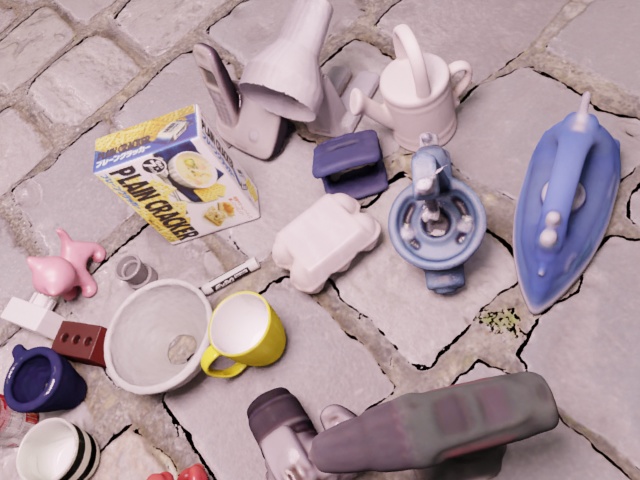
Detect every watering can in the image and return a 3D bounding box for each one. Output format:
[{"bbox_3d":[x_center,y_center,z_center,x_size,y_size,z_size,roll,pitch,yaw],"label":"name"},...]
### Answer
[{"bbox_3d":[0.131,-0.217,0.822,0.173,0.194,0.100,-39,57,-5],"label":"watering can"}]

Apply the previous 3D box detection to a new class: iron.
[{"bbox_3d":[0.297,-0.048,0.703,0.118,0.142,0.258,13,67,25],"label":"iron"}]

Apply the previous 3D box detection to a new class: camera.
[{"bbox_3d":[-0.023,0.235,0.681,0.143,0.101,0.136,-36,57,-2],"label":"camera"}]

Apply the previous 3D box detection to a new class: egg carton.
[{"bbox_3d":[0.008,0.003,0.817,0.150,0.070,0.107,-40,57,-5],"label":"egg carton"}]

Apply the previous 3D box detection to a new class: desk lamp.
[{"bbox_3d":[-0.014,-0.251,0.879,0.117,0.214,0.203,18,70,27],"label":"desk lamp"}]

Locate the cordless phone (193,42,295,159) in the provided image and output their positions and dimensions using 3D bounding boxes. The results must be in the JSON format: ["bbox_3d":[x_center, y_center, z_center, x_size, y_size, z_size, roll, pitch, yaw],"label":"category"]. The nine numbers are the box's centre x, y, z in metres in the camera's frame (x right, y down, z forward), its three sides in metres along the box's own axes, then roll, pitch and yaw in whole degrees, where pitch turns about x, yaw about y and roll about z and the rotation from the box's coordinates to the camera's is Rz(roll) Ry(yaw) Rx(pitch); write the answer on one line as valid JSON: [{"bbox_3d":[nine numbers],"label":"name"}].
[{"bbox_3d":[-0.130,-0.226,0.921,0.147,0.185,0.094,28,74,29],"label":"cordless phone"}]

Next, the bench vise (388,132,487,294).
[{"bbox_3d":[0.129,-0.059,0.720,0.121,0.220,0.207,-23,57,6],"label":"bench vise"}]

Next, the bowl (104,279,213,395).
[{"bbox_3d":[-0.214,0.144,0.812,0.167,0.075,0.167,-8,60,15],"label":"bowl"}]

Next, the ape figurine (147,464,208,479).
[{"bbox_3d":[-0.183,0.309,0.700,0.077,0.092,0.076,-10,60,14],"label":"ape figurine"}]

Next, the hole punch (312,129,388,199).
[{"bbox_3d":[0.040,-0.122,0.862,0.108,0.091,0.101,-16,58,10],"label":"hole punch"}]

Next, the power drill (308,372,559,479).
[{"bbox_3d":[0.123,0.204,0.584,0.229,0.209,0.075,-21,58,7],"label":"power drill"}]

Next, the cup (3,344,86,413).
[{"bbox_3d":[-0.393,0.203,0.829,0.092,0.095,0.117,-46,58,-9],"label":"cup"}]

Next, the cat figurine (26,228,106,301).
[{"bbox_3d":[-0.409,0.043,0.909,0.067,0.118,0.128,-9,60,14],"label":"cat figurine"}]
